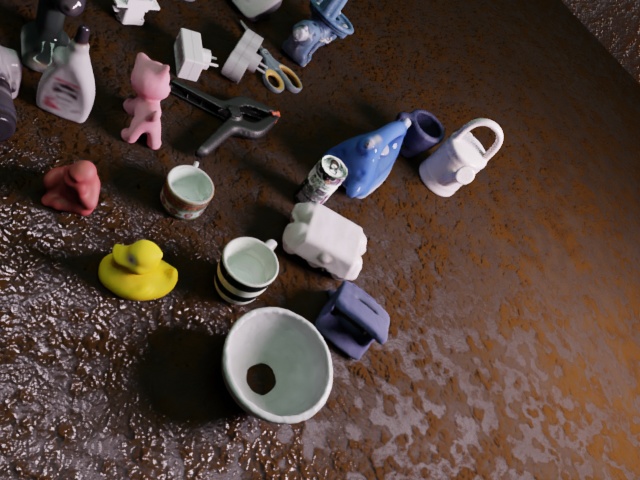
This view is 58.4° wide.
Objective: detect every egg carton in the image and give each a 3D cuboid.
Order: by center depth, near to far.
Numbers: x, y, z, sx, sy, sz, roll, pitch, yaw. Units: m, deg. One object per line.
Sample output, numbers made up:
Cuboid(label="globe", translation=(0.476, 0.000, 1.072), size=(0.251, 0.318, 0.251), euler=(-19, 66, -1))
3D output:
Cuboid(label="egg carton", translation=(0.009, 0.004, 0.984), size=(0.150, 0.069, 0.107), euler=(29, 48, -15))

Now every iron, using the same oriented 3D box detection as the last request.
Cuboid(label="iron", translation=(0.117, -0.189, 1.141), size=(0.118, 0.141, 0.259), euler=(47, 46, 3))

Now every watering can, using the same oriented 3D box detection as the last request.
Cuboid(label="watering can", translation=(0.311, -0.180, 1.231), size=(0.101, 0.193, 0.173), euler=(14, 53, -26))

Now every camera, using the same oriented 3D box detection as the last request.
Cuboid(label="camera", translation=(-0.475, -0.207, 0.775), size=(0.144, 0.100, 0.136), euler=(-7, 65, -37))

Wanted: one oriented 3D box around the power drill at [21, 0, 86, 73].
Cuboid(label="power drill", translation=(-0.394, -0.354, 0.857), size=(0.076, 0.208, 0.229), euler=(1, 60, -34))

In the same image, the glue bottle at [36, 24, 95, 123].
Cuboid(label="glue bottle", translation=(-0.359, -0.245, 0.830), size=(0.078, 0.172, 0.037), euler=(17, 52, -24))

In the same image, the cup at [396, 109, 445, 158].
Cuboid(label="cup", translation=(0.201, -0.230, 1.259), size=(0.118, 0.094, 0.091), euler=(19, 51, -23))

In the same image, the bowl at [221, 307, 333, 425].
Cuboid(label="bowl", translation=(-0.069, 0.183, 0.803), size=(0.168, 0.074, 0.167), euler=(18, 52, -24))

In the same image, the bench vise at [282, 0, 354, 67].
Cuboid(label="bench vise", translation=(0.026, -0.478, 1.222), size=(0.122, 0.219, 0.207), euler=(30, 48, -14))

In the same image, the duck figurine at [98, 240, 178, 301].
Cuboid(label="duck figurine", translation=(-0.240, 0.034, 0.781), size=(0.105, 0.086, 0.077), euler=(17, 52, -24))

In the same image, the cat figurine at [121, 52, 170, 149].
Cuboid(label="cat figurine", translation=(-0.272, -0.231, 0.919), size=(0.067, 0.117, 0.127), euler=(7, 57, -31))

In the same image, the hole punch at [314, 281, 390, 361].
Cuboid(label="hole punch", translation=(0.060, 0.119, 0.925), size=(0.109, 0.091, 0.101), euler=(39, 46, -5))

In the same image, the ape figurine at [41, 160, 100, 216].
Cuboid(label="ape figurine", translation=(-0.334, -0.078, 0.789), size=(0.078, 0.092, 0.076), euler=(51, 46, 6))

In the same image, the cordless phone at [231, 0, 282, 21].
Cuboid(label="cordless phone", translation=(-0.125, -0.575, 1.210), size=(0.094, 0.184, 0.147), euler=(-28, 78, -43))
